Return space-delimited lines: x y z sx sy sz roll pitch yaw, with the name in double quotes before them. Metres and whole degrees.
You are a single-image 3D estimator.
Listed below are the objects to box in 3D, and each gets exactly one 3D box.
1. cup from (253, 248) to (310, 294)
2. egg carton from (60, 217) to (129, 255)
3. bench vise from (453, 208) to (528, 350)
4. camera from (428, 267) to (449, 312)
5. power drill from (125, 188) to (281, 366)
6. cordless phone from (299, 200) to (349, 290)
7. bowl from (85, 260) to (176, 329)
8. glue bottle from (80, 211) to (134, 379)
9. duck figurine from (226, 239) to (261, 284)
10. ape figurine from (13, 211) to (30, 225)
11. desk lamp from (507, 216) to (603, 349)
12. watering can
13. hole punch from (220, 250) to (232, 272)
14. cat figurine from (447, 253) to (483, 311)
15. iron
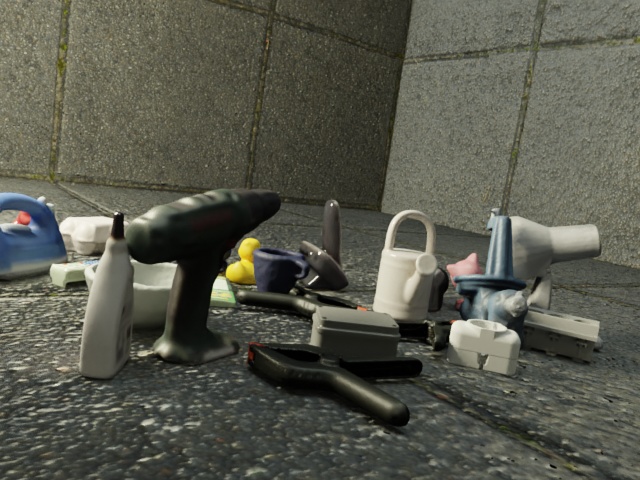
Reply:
"cup" -0.065 0.069 0.983 0.117 0.095 0.092 14 10 40
"egg carton" -0.483 -0.010 1.241 0.107 0.069 0.151 11 8 26
"bench vise" 0.304 0.062 0.945 0.122 0.220 0.207 5 8 -21
"camera" 0.211 0.079 1.177 0.137 0.101 0.142 3 9 -34
"power drill" -0.137 0.037 0.706 0.075 0.208 0.230 12 9 31
"cordless phone" 0.011 0.004 1.209 0.094 0.185 0.147 5 8 -23
"bowl" -0.239 0.080 0.792 0.167 0.075 0.167 8 7 -1
"glue bottle" -0.222 0.055 0.614 0.037 0.173 0.078 8 7 -3
"duck figurine" -0.145 0.040 1.153 0.077 0.086 0.105 10 8 16
"ape figurine" -0.586 -0.024 1.145 0.078 0.092 0.076 4 9 -30
"desk lamp" 0.412 0.068 1.037 0.203 0.213 0.118 10 8 12
"watering can" 0.163 0.044 1.033 0.101 0.194 0.172 3 9 -34
"hole punch" -0.240 0.015 1.227 0.101 0.091 0.108 7 7 -6
"cat figurine" 0.317 0.088 1.161 0.127 0.118 0.067 9 8 12
"iron" -0.517 -0.017 0.978 0.118 0.141 0.259 10 8 13
